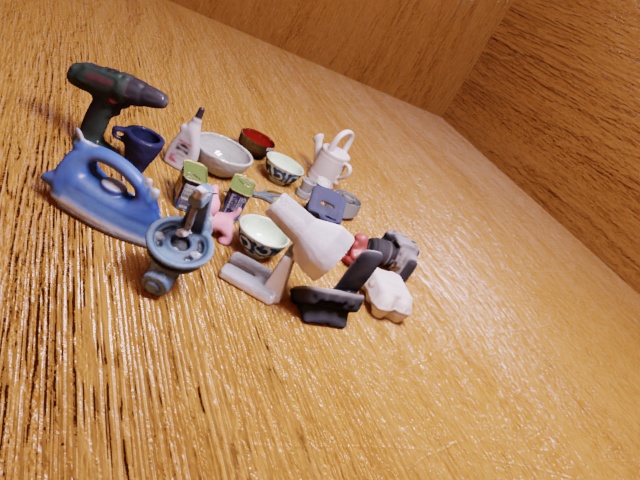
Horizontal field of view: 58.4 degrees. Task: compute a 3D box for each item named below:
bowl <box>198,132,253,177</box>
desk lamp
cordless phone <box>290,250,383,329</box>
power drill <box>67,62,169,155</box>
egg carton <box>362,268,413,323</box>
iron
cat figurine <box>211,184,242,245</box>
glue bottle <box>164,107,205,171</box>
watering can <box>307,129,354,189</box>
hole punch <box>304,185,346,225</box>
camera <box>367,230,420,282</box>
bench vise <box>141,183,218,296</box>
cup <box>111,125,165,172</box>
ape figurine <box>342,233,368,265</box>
[{"bbox_3d":[-0.268,-0.217,1.531,0.168,0.074,0.167,24,26,-12],"label":"bowl"},{"bbox_3d":[-0.063,0.025,1.143,0.203,0.213,0.118,29,25,-2],"label":"desk lamp"},{"bbox_3d":[0.037,0.083,1.176,0.148,0.185,0.094,10,31,-36],"label":"cordless phone"},{"bbox_3d":[-0.469,-0.287,1.288,0.229,0.208,0.076,30,25,-1],"label":"power drill"},{"bbox_3d":[0.154,0.126,1.357,0.107,0.069,0.150,17,28,-26],"label":"egg carton"},{"bbox_3d":[-0.391,-0.099,1.105,0.258,0.141,0.119,30,25,0],"label":"iron"},{"bbox_3d":[-0.231,-0.062,1.235,0.128,0.117,0.067,15,29,-29],"label":"cat figurine"},{"bbox_3d":[-0.325,-0.254,1.423,0.078,0.173,0.037,28,25,-4],"label":"glue bottle"},{"bbox_3d":[0.039,-0.270,1.817,0.172,0.194,0.101,33,25,7],"label":"watering can"},{"bbox_3d":[0.015,-0.083,1.568,0.109,0.091,0.101,24,26,-13],"label":"hole punch"},{"bbox_3d":[0.187,0.023,1.545,0.137,0.100,0.143,18,28,-24],"label":"camera"},{"bbox_3d":[-0.243,-0.029,1.041,0.122,0.219,0.207,21,27,-18],"label":"bench vise"},{"bbox_3d":[-0.429,-0.208,1.320,0.118,0.095,0.091,17,28,-26],"label":"cup"},{"bbox_3d":[0.091,0.020,1.458,0.076,0.092,0.078,27,25,-7],"label":"ape figurine"}]
